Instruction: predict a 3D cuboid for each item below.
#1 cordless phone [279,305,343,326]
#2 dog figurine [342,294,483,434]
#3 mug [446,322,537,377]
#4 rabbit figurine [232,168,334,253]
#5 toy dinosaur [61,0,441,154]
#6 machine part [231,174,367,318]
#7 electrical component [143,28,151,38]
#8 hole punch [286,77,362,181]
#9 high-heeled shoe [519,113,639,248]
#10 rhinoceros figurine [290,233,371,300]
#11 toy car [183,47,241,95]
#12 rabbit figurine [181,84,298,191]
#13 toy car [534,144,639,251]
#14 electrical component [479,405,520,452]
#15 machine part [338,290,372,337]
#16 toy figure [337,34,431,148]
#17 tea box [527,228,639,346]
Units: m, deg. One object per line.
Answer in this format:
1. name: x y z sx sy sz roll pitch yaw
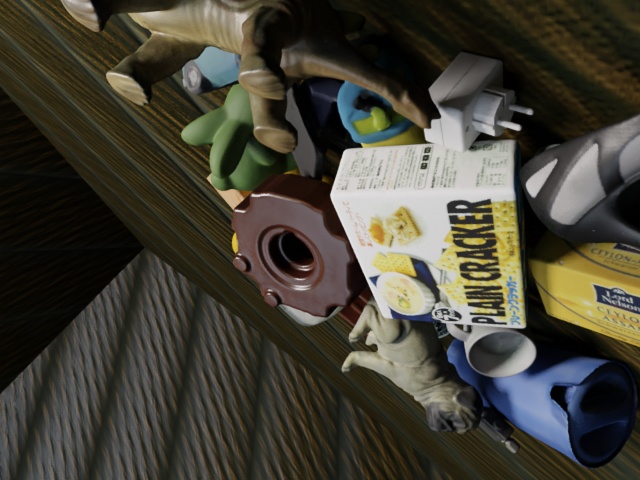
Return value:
1. cordless phone: -0.005 0.069 0.835 0.146 0.089 0.184 49 156 -18
2. dog figurine: 0.145 0.152 0.716 0.191 0.121 0.172 27 136 22
3. mug: 0.214 0.109 0.695 0.110 0.107 0.080 13 123 0
4. rabbit figurine: -0.054 -0.030 0.821 0.163 0.173 0.121 22 150 53
5. toy dinosaur: -0.109 -0.209 0.454 0.472 0.198 0.105 27 151 9
6. machine part: -0.024 0.009 0.626 0.180 0.056 0.179 17 127 23
7. electrical component: -0.172 -0.271 0.676 0.115 0.058 0.134 34 161 23
8. hole punch: 0.009 -0.131 0.630 0.142 0.092 0.116 94 152 -71
9. high-heeled shoe: 0.206 -0.091 0.313 0.145 0.086 0.248 51 144 42
10. rhinoceros figurine: -0.001 -0.002 0.686 0.190 0.073 0.112 40 143 6
11. toy car: -0.087 -0.219 0.567 0.162 0.109 0.102 -1 113 49
12. rabbit figurine: -0.103 -0.151 0.712 0.121 0.159 0.170 45 148 16
13. toy car: 0.255 -0.021 0.415 0.202 0.056 0.073 29 153 38
14. electrical component: 0.245 0.259 0.754 0.094 0.021 0.063 44 167 16
15. machine part: 0.093 0.104 0.981 0.201 0.087 0.201 39 163 4
16. toy figure: 0.075 -0.111 0.526 0.089 0.082 0.180 15 146 48
17. tea box: 0.288 0.044 0.483 0.170 0.068 0.098 20 154 49
